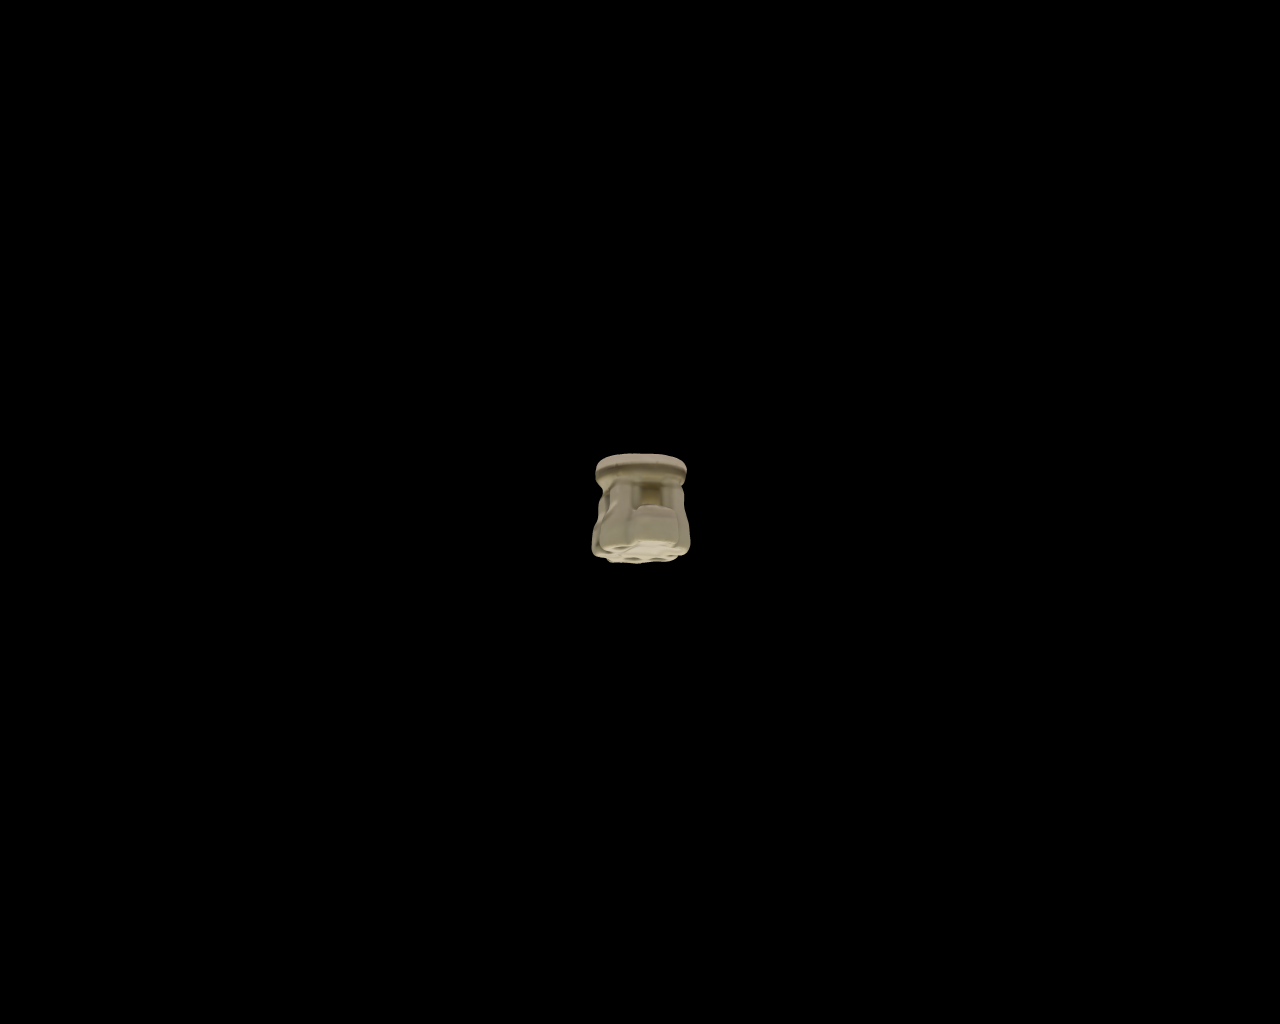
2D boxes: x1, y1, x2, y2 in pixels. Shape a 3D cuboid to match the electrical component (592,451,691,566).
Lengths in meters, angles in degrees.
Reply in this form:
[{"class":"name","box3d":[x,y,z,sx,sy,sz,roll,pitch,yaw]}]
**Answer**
[{"class":"electrical component","box3d":[0.001,-0.003,0.650,0.058,0.057,0.078,4,-14,-15]}]
